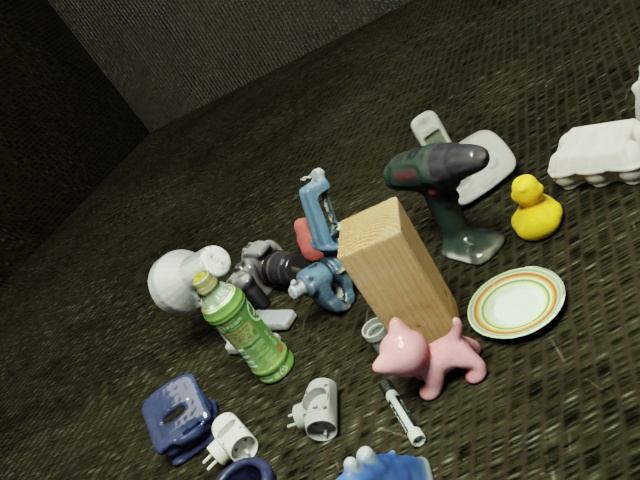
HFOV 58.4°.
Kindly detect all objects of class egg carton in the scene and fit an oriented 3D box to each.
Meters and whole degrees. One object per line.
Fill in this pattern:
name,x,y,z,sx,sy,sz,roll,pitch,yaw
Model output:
egg carton,0.438,-0.132,0.890,0.149,0.069,0.107,-2,41,46

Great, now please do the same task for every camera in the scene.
camera,-0.102,0.061,1.135,0.136,0.101,0.143,1,44,48

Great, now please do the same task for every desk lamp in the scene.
desk lamp,-0.184,0.101,1.038,0.202,0.214,0.118,-9,37,40

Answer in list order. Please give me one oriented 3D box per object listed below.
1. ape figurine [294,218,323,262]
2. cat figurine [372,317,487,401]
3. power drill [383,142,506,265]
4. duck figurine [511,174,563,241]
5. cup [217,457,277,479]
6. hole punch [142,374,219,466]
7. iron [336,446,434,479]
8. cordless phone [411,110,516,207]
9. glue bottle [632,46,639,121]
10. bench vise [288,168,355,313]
ape figurine,-0.019,-0.007,1.163,0.077,0.092,0.076,5,46,50
cat figurine,0.133,0.142,0.732,0.127,0.118,0.067,-28,28,12
power drill,0.202,-0.063,0.885,0.076,0.209,0.228,-44,29,-18
duck figurine,0.323,-0.057,0.878,0.077,0.086,0.104,-17,32,30
cup,-0.070,0.329,0.678,0.092,0.095,0.117,-39,28,-9
hole punch,-0.220,0.285,0.917,0.108,0.091,0.101,-36,27,-3
iron,0.030,0.298,0.569,0.118,0.142,0.259,-6,39,42
cordless phone,0.251,-0.165,1.021,0.147,0.185,0.094,-36,28,-4
glue bottle,0.492,-0.209,0.840,0.037,0.173,0.078,-37,28,-5
bench vise,0.018,0.002,0.969,0.121,0.220,0.208,-8,37,40
